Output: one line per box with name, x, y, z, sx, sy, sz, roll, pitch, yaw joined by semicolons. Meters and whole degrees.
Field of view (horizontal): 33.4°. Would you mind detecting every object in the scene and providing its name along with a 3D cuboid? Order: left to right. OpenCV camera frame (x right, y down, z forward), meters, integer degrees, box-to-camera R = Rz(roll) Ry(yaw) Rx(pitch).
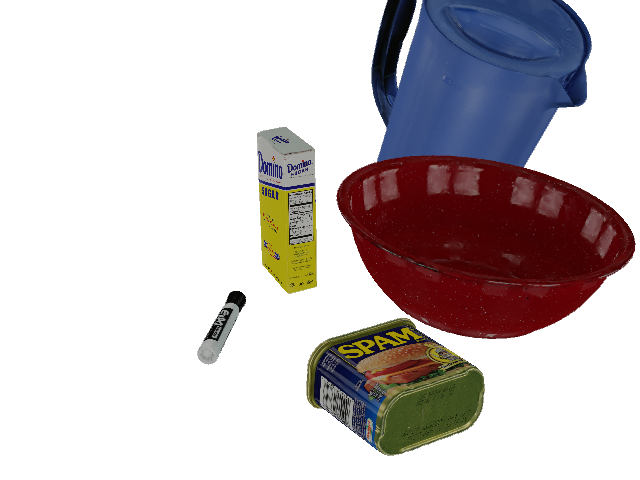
marker;-0.092;0.080;1.016;0.020;0.020;0.121;0;23;11
sugar box;-0.040;-0.036;1.260;0.048;0.176;0.093;-13;26;-20
can of meat;0.055;0.105;0.766;0.101;0.057;0.084;-13;28;-33
pitcher;0.108;-0.096;0.886;0.145;0.149;0.243;11;-45;-9
bowl;0.086;0.008;0.588;0.162;0.055;0.162;6;25;-3
